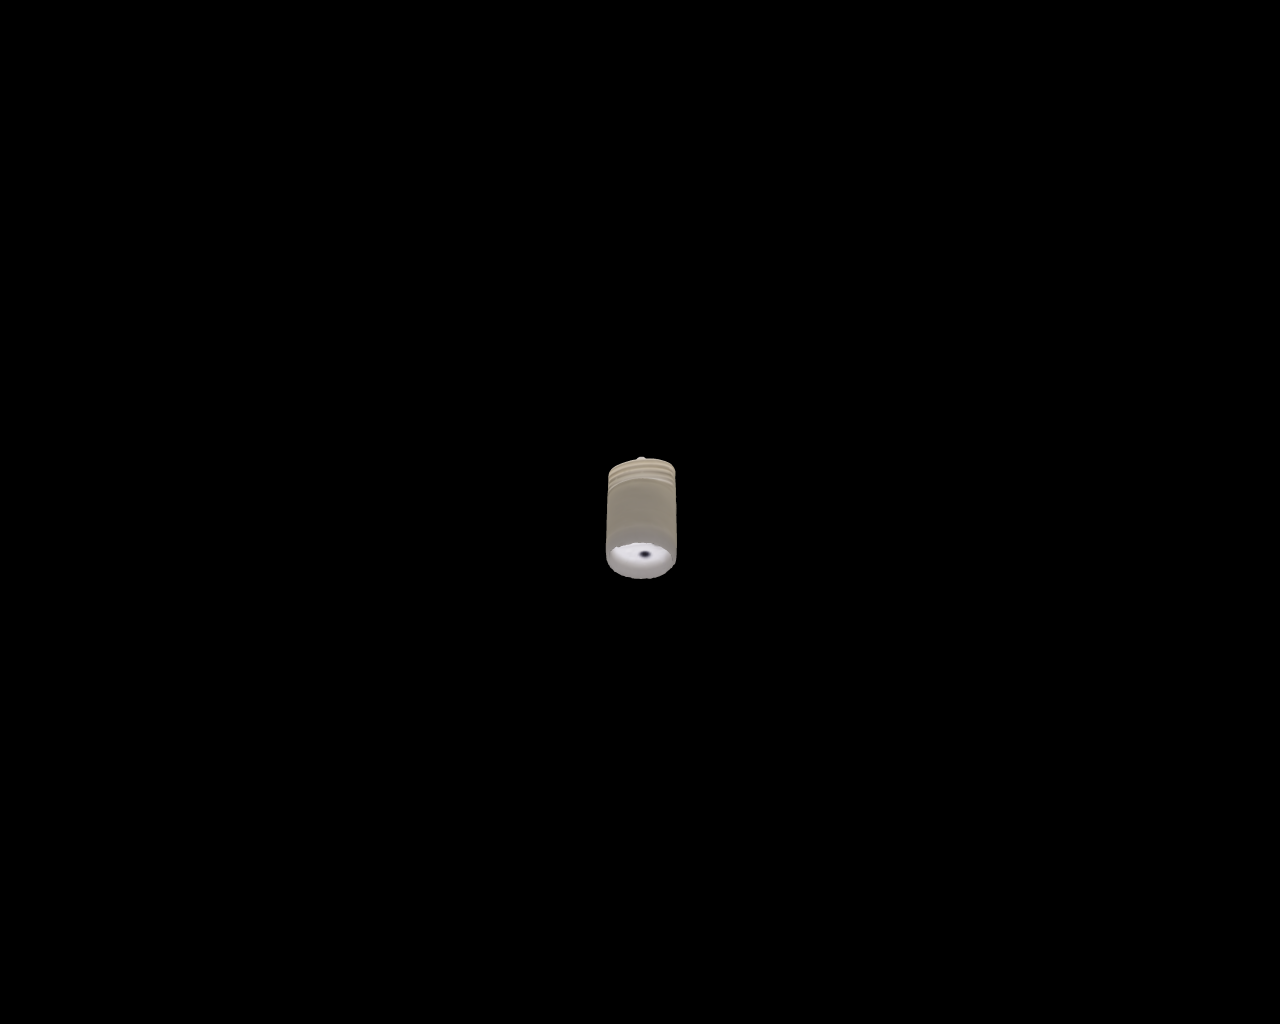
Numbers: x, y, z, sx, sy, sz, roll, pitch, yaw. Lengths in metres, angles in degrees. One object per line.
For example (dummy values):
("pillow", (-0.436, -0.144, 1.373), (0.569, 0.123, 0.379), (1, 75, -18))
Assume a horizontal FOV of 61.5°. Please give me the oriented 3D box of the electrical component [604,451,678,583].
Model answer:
("electrical component", (0.001, -0.003, 0.650), (0.043, 0.081, 0.043), (0, -36, 0))
